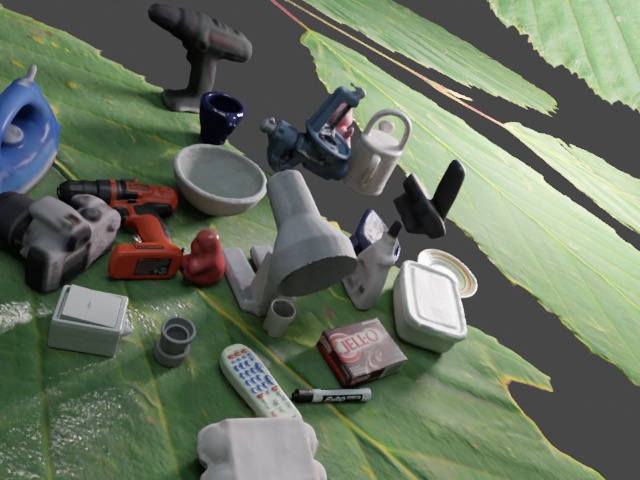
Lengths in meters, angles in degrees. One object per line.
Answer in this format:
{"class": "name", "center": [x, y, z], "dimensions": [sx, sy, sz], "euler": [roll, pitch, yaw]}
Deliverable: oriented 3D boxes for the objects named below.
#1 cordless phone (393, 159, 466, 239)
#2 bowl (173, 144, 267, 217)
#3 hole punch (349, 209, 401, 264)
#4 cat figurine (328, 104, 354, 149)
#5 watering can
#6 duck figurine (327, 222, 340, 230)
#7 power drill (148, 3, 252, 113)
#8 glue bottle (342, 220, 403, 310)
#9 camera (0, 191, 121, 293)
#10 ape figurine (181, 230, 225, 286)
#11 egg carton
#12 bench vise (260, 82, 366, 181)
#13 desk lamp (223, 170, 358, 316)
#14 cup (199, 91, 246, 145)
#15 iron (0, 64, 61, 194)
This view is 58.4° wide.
{"class": "cordless phone", "center": [0.244, -0.110, 1.217], "dimensions": [0.094, 0.185, 0.147], "euler": [5, 41, -27]}
{"class": "bowl", "center": [-0.183, -0.094, 1.017], "dimensions": [0.168, 0.074, 0.167], "euler": [18, 37, -13]}
{"class": "hole punch", "center": [0.103, 0.009, 1.061], "dimensions": [0.101, 0.091, 0.109], "euler": [28, 36, 1]}
{"class": "cat figurine", "center": [0.049, -0.274, 1.350], "dimensions": [0.067, 0.117, 0.127], "euler": [7, 40, -26]}
{"class": "watering can", "center": [0.127, -0.204, 1.250], "dimensions": [0.101, 0.194, 0.172], "euler": [11, 39, -21]}
{"class": "duck figurine", "center": [0.009, 0.004, 1.011], "dimensions": [0.077, 0.086, 0.105], "euler": [28, 36, 1]}
{"class": "power drill", "center": [-0.262, -0.374, 1.195], "dimensions": [0.230, 0.208, 0.075], "euler": [-5, 47, -37]}
{"class": "glue bottle", "center": [0.095, 0.035, 0.953], "dimensions": [0.037, 0.173, 0.078], "euler": [2, 43, -31]}
{"class": "camera", "center": [-0.371, -0.023, 0.787], "dimensions": [0.136, 0.100, 0.143], "euler": [31, 36, 5]}
{"class": "ape figurine", "center": [-0.175, 0.021, 0.866], "dimensions": [0.076, 0.092, 0.078], "euler": [29, 36, 2]}
{"class": "egg carton", "center": [-0.067, 0.261, 0.660], "dimensions": [0.151, 0.069, 0.107], "euler": [7, 41, -26]}
{"class": "bench vise", "center": [-0.006, -0.222, 1.164], "dimensions": [0.208, 0.219, 0.121], "euler": [-3, 45, -35]}
{"class": "desk lamp", "center": [-0.053, 0.018, 0.844], "dimensions": [0.118, 0.213, 0.202], "euler": [-4, 46, -35]}
{"class": "cup", "center": [-0.202, -0.230, 1.155], "dimensions": [0.092, 0.095, 0.117], "euler": [1, 44, -32]}
{"class": "iron", "center": [-0.469, -0.151, 0.847], "dimensions": [0.119, 0.141, 0.258], "euler": [16, 37, -15]}
